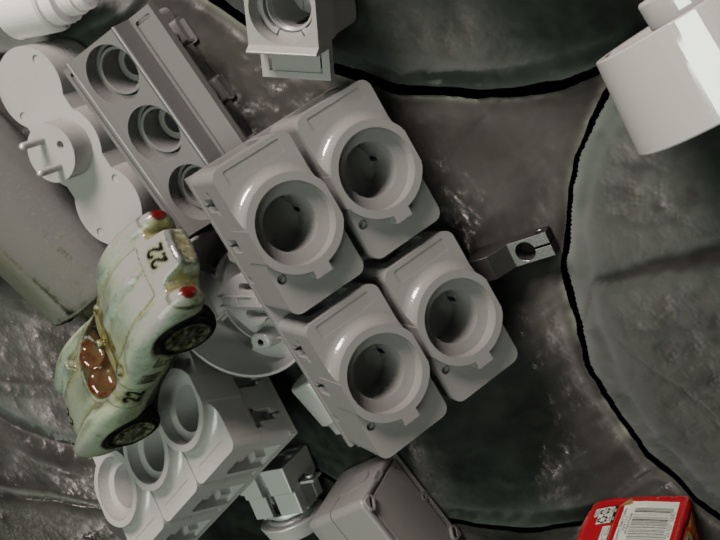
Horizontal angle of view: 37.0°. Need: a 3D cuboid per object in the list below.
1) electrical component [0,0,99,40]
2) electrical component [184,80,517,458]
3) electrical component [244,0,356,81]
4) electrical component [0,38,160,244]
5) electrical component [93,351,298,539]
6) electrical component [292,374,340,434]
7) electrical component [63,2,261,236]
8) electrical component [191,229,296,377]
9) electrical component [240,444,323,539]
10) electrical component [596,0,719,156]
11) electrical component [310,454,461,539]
[{"bbox_3d":[-0.187,-0.165,0.653,0.078,0.040,0.040,-5,114,26],"label":"electrical component"},{"bbox_3d":[0.000,0.000,0.610,0.186,0.105,0.060,60,162,-14],"label":"electrical component"},{"bbox_3d":[-0.031,-0.146,0.579,0.042,0.064,0.081,9,119,22],"label":"electrical component"},{"bbox_3d":[-0.180,-0.076,0.666,0.052,0.074,0.138,-32,93,33],"label":"electrical component"},{"bbox_3d":[-0.122,0.120,0.743,0.150,0.062,0.089,-49,60,35],"label":"electrical component"},{"bbox_3d":[-0.010,0.090,0.712,0.040,0.040,0.078,-35,99,34],"label":"electrical component"},{"bbox_3d":[-0.108,-0.091,0.644,0.079,0.063,0.121,-27,104,33],"label":"electrical component"},{"bbox_3d":[-0.065,0.015,0.678,0.099,0.064,0.099,16,120,30],"label":"electrical component"},{"bbox_3d":[-0.054,0.160,0.767,0.066,0.048,0.055,-16,101,30],"label":"electrical component"},{"bbox_3d":[0.160,-0.106,0.492,0.108,0.108,0.060,-29,96,33],"label":"electrical component"},{"bbox_3d":[0.019,0.184,0.737,0.061,0.061,0.096,-31,101,34],"label":"electrical component"}]
